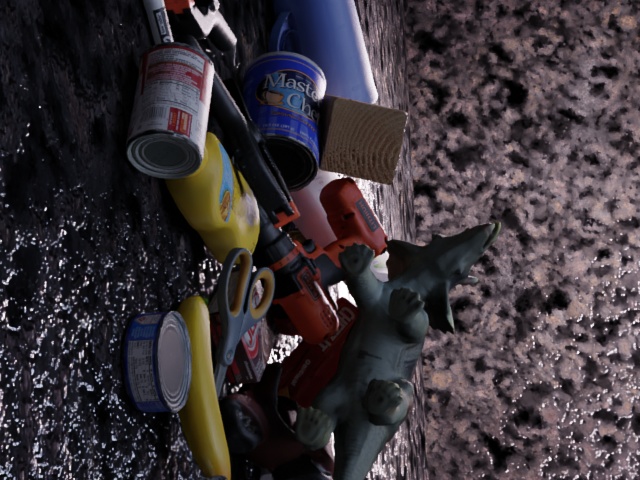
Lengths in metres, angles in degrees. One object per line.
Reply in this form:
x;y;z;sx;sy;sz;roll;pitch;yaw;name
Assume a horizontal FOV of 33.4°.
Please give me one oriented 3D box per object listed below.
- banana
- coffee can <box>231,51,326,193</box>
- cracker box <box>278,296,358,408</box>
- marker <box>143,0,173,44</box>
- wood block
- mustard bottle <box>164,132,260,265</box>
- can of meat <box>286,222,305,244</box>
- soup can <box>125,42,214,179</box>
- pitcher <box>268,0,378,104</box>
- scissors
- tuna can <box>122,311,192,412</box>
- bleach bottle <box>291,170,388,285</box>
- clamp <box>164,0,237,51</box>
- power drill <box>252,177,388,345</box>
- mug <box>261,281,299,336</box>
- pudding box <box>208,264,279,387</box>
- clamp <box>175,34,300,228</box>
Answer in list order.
-0.109;0.127;0.982;0.069;0.037;0.198;37;37;-51;banana
-0.048;-0.142;1.281;0.103;0.103;0.140;72;18;-50;coffee can
0.017;0.165;1.380;0.164;0.072;0.213;-50;163;-1;cracker box
-0.146;-0.179;1.014;0.020;0.020;0.121;-77;160;-56;marker
0.041;-0.132;1.346;0.206;0.090;0.090;-121;-137;-79;wood block
-0.110;-0.051;1.049;0.191;0.058;0.096;62;25;-65;mustard bottle
-0.015;0.007;1.518;0.084;0.057;0.102;-80;162;-55;can of meat
-0.131;-0.113;0.935;0.068;0.068;0.102;69;20;-55;soup can
-0.009;-0.295;1.519;0.149;0.145;0.243;-99;176;-65;pitcher
-0.084;0.108;1.079;0.096;0.016;0.202;2;95;-58;scissors
-0.138;0.104;0.911;0.086;0.034;0.086;-4;90;-79;tuna can
0.042;0.016;1.424;0.251;0.068;0.102;55;34;8;bleach bottle
-0.122;-0.242;1.113;0.171;0.039;0.120;-63;141;-63;clamp
-0.008;0.002;1.226;0.187;0.057;0.184;-44;110;-46;power drill
-0.044;0.060;1.307;0.117;0.093;0.081;51;-7;21;mug
-0.084;0.092;1.155;0.113;0.039;0.090;-73;147;-65;pudding box
-0.079;-0.108;1.123;0.210;0.036;0.164;61;7;6;clamp
